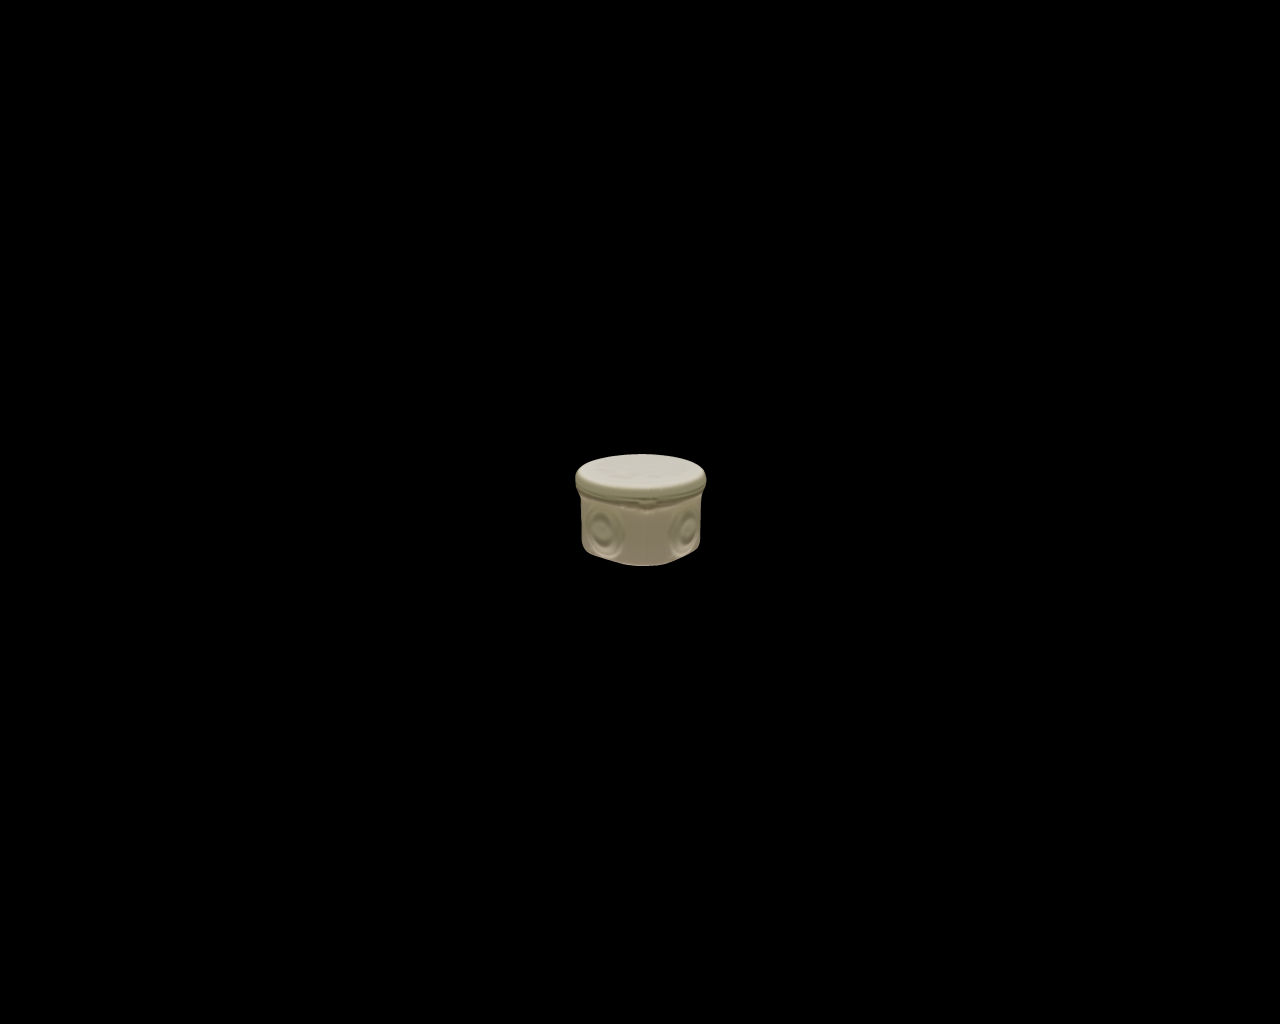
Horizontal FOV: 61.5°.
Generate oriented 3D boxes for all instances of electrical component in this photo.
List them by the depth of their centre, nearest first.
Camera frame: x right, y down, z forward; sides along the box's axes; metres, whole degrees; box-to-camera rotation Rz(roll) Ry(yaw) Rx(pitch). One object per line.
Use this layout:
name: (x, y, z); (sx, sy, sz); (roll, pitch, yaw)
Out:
electrical component: (0.001, -0.003, 0.650); (0.080, 0.051, 0.080); (0, 18, 0)
